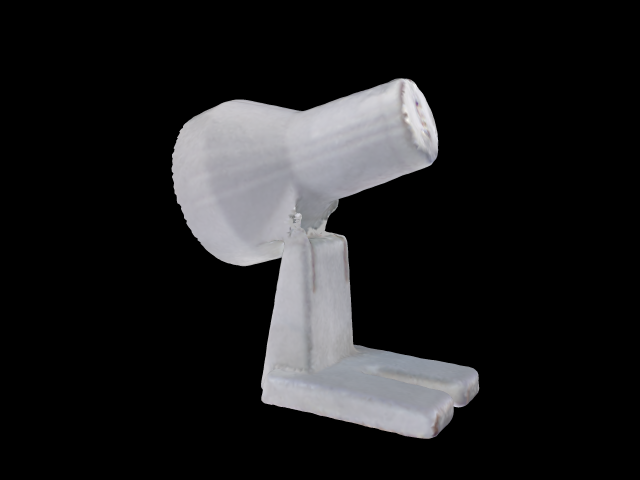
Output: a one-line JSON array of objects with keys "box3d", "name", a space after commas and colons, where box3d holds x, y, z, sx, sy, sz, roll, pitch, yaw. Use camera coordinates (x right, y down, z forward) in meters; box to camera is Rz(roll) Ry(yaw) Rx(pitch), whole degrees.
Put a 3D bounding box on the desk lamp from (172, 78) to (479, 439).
[{"box3d": [0.004, 0.001, 0.400, 0.202, 0.213, 0.118, 4, 7, 30], "name": "desk lamp"}]
